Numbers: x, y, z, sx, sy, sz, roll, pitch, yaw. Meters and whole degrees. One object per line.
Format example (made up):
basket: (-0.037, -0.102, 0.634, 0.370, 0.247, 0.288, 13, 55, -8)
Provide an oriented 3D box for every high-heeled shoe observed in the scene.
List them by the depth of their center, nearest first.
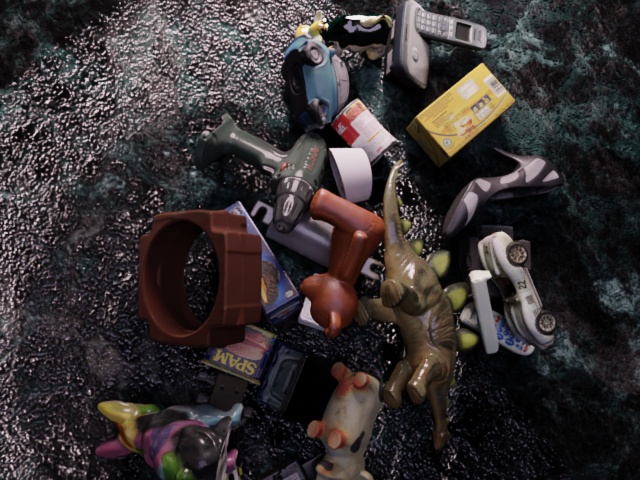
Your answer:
high-heeled shoe: (0.323, -0.065, 0.946, 0.145, 0.086, 0.249, 35, 70, 5)

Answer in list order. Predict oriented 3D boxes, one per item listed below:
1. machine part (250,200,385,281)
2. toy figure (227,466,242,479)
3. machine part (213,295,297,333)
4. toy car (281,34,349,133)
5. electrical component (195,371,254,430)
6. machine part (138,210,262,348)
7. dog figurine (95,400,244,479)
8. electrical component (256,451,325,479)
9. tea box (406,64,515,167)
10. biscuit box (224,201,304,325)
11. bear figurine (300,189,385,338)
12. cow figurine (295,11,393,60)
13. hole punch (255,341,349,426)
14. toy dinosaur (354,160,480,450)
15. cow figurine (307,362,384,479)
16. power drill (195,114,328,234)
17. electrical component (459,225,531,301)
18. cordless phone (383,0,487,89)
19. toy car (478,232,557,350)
machine part: (-0.002, -0.003, 0.908, 0.243, 0.079, 0.079, 28, 80, -1)
toy figure: (-0.163, 0.424, 0.826, 0.089, 0.082, 0.180, -1, 84, -9)
machine part: (-0.101, 0.103, 0.901, 0.139, 0.039, 0.084, 30, 74, 0)
toy car: (0.001, -0.272, 0.938, 0.103, 0.109, 0.161, -14, 92, -27)
electrical component: (-0.156, 0.261, 0.870, 0.102, 0.045, 0.078, 12, 52, -7)
machine part: (-0.184, 0.058, 0.821, 0.202, 0.087, 0.201, -2, 86, 37)
dog figurine: (-0.229, 0.293, 0.771, 0.219, 0.191, 0.108, 4, 96, 6)
electrical component: (-0.037, 0.387, 0.862, 0.119, 0.048, 0.075, -23, 86, -8)
tea box: (0.254, -0.224, 0.974, 0.169, 0.068, 0.098, -38, 87, -9)
biscuit box: (-0.104, 0.034, 0.867, 0.063, 0.059, 0.203, -31, 65, -9)
bear figurine: (0.016, 0.039, 0.813, 0.132, 0.120, 0.195, 26, 91, 2)
cow figurine: (0.040, -0.366, 0.956, 0.167, 0.098, 0.068, -4, 89, -7)
hole punch: (-0.030, 0.234, 0.873, 0.115, 0.092, 0.142, 33, 72, -39)
toy dinosaur: (0.152, 0.098, 0.868, 0.198, 0.105, 0.471, -11, 87, -43)
cow figurine: (0.045, 0.306, 0.847, 0.127, 0.086, 0.195, 36, 69, -42)
power drill: (-0.095, -0.120, 0.872, 0.207, 0.085, 0.232, 19, 44, 11)
electrical component: (0.307, 0.042, 0.948, 0.115, 0.058, 0.134, 1, 82, -8)
cordless phone: (0.215, -0.344, 0.983, 0.184, 0.089, 0.146, 7, 81, -10)
toy car: (0.321, 0.083, 0.877, 0.056, 0.073, 0.201, -20, 85, -12)
